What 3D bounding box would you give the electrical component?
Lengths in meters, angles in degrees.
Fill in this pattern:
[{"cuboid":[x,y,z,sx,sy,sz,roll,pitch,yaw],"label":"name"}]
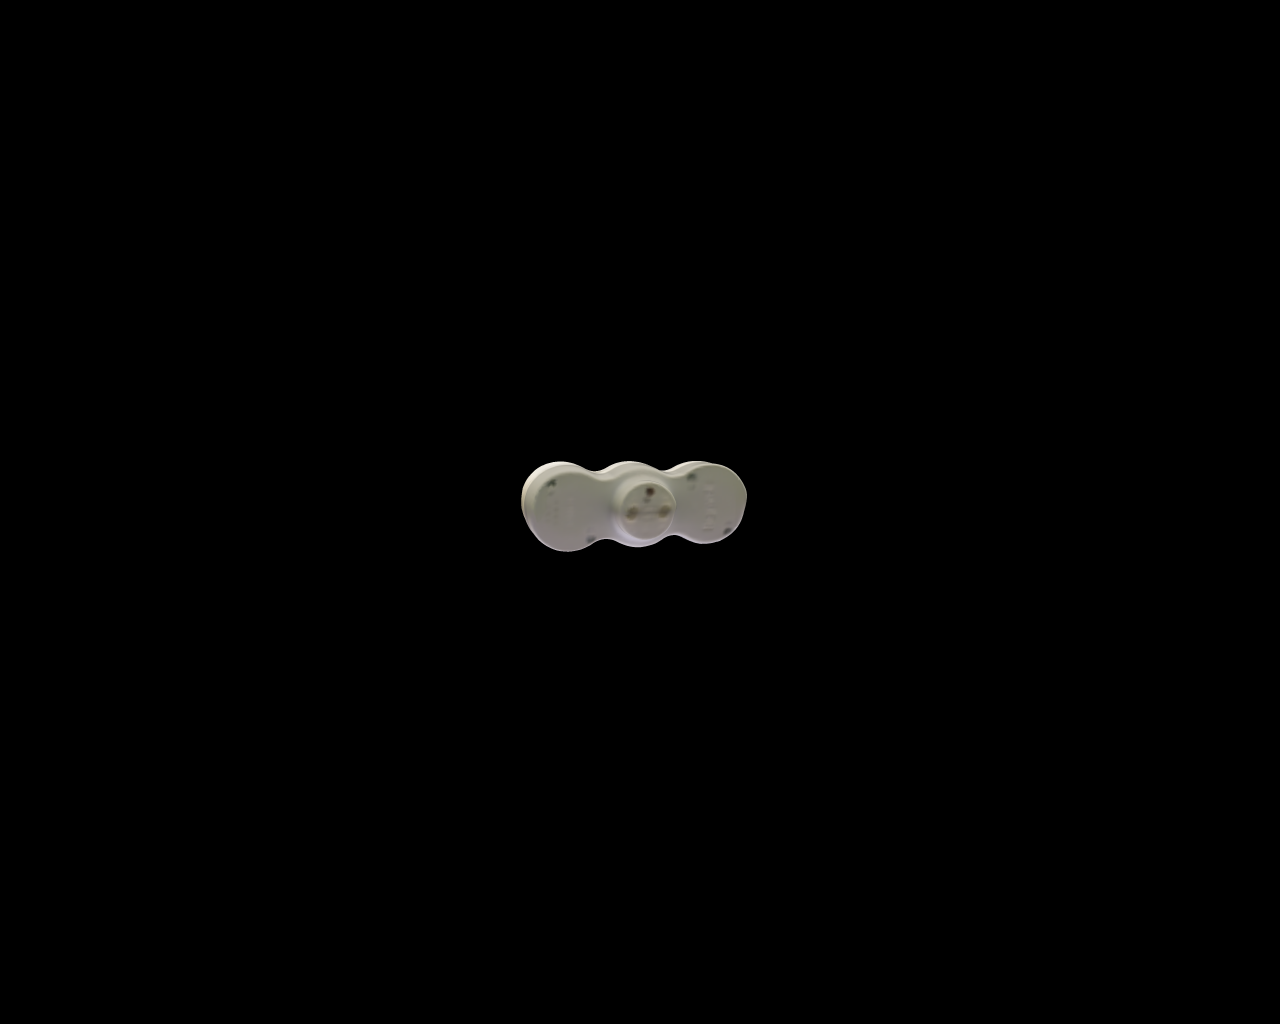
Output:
[{"cuboid":[0.001,-0.003,0.650,0.138,0.052,0.074,-2,8,-14],"label":"electrical component"}]
